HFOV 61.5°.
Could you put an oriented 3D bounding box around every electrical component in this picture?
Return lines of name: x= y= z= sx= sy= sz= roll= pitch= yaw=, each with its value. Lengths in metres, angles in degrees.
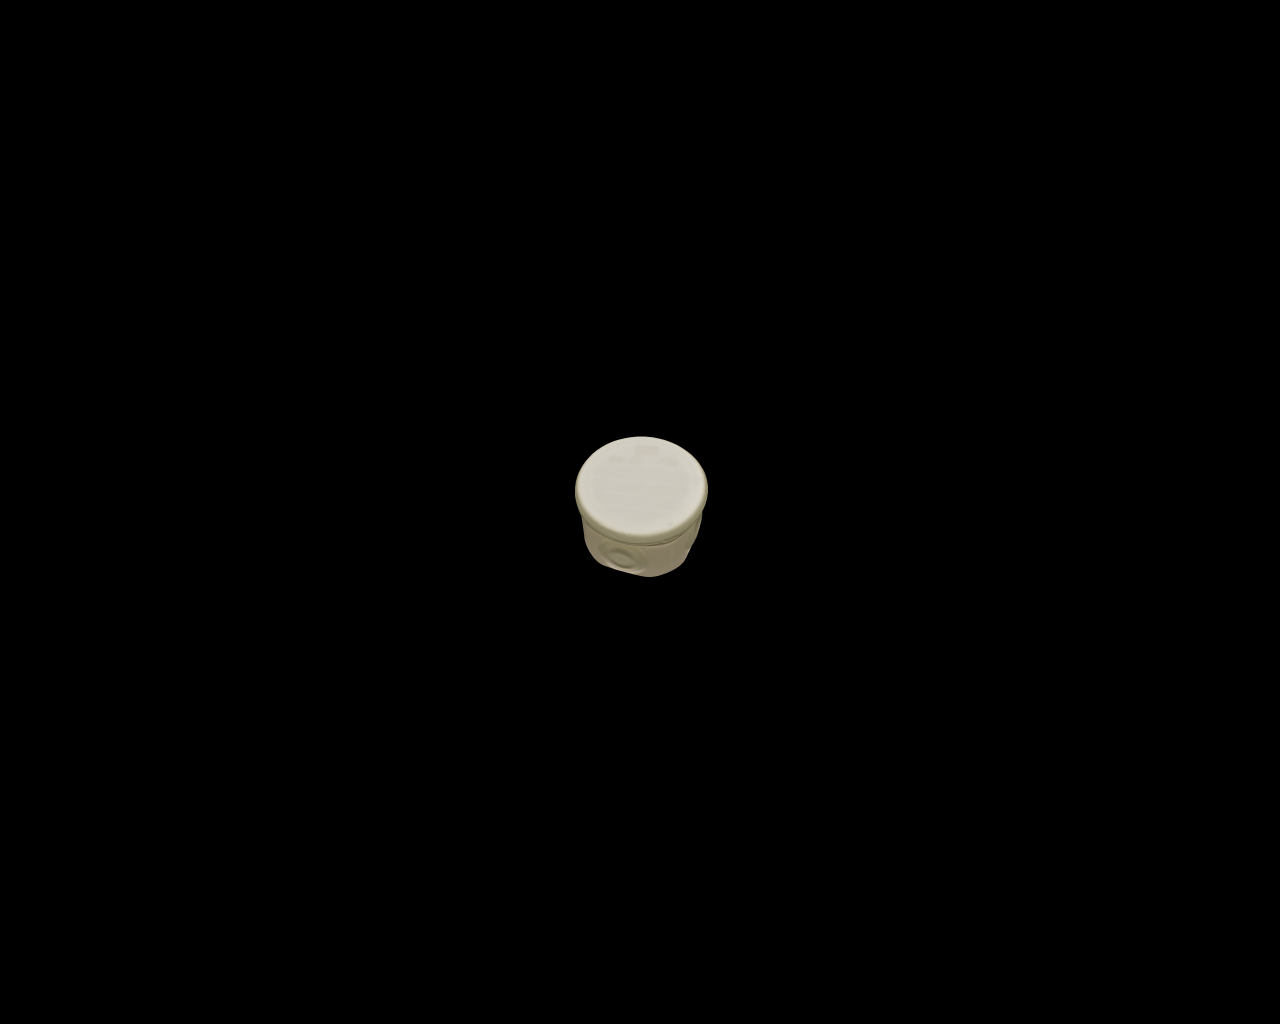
electrical component: x=0.001 y=-0.003 z=0.650 sx=0.080 sy=0.080 sz=0.050 roll=0 pitch=-37 yaw=0
